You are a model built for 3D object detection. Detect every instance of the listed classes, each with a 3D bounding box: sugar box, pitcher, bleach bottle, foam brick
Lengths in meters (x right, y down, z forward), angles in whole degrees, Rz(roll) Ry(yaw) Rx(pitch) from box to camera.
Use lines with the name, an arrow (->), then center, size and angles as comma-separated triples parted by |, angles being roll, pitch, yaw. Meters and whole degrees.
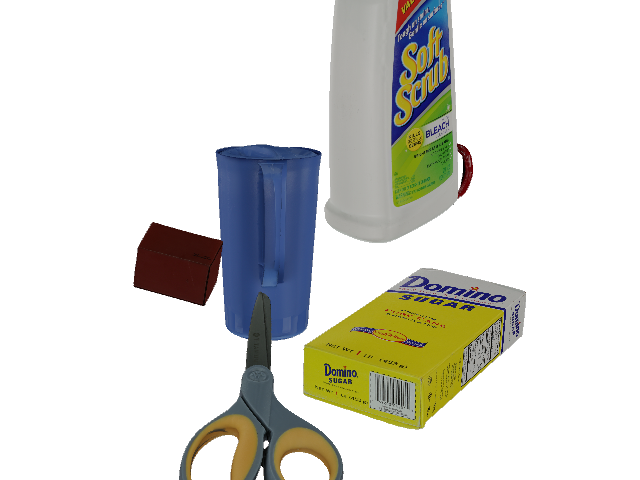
sugar box -> 0.073, 0.071, 0.773 | 0.093, 0.048, 0.175 | 13, 26, 29
pitcher -> -0.067, 0.002, 1.356 | 0.145, 0.243, 0.148 | 10, 15, 37
bleach bottle -> 0.045, -0.130, 0.717 | 0.102, 0.251, 0.068 | -28, 36, -36
foam brick -> -0.145, 0.024, 1.088 | 0.078, 0.051, 0.053 | 16, 33, 4

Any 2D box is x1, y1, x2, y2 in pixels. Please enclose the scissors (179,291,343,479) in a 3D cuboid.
scissors -> -0.020, 0.093, 0.625 | 0.096, 0.016, 0.201 | 12, 32, 10

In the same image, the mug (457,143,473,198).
mug -> 0.084, -0.067, 0.993 | 0.117, 0.081, 0.093 | 7, 12, 18
